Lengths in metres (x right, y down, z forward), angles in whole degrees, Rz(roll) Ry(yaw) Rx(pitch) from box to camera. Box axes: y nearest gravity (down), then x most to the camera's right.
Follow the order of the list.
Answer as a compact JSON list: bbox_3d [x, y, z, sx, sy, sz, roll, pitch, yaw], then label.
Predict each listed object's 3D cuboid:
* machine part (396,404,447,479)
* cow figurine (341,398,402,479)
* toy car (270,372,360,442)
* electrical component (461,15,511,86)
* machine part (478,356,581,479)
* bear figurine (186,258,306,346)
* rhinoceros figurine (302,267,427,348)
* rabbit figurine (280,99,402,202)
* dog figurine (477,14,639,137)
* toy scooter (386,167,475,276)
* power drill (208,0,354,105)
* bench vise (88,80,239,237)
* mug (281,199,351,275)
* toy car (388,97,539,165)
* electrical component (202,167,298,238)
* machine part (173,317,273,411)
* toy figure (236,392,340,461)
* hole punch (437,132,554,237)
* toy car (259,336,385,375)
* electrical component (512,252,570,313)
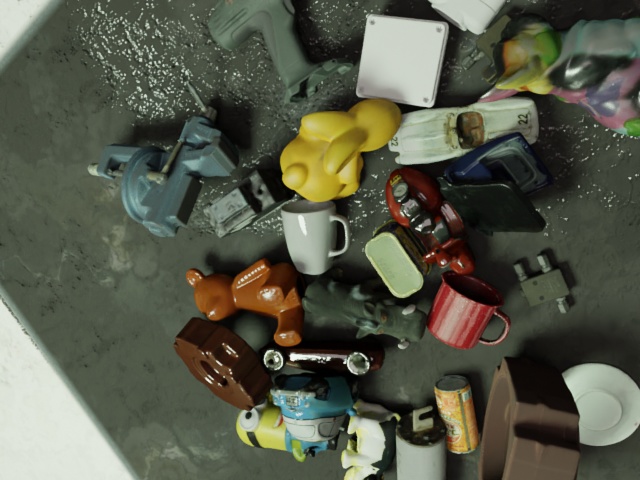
[{"bbox_3d":[0.158,0.356,0.838,0.079,0.079,0.242,2,117,16],"label":"machine part"},{"bbox_3d":[0.087,0.352,0.884,0.098,0.068,0.167,8,106,9],"label":"cow figurine"},{"bbox_3d":[-0.005,0.257,0.827,0.109,0.161,0.103,-4,79,27],"label":"toy car"},{"bbox_3d":[0.250,-0.246,0.711,0.102,0.045,0.078,-47,58,18],"label":"electrical component"},{"bbox_3d":[0.281,0.280,0.735,0.087,0.201,0.200,10,105,11],"label":"machine part"},{"bbox_3d":[-0.125,0.096,0.856,0.196,0.132,0.120,-9,118,12],"label":"bear figurine"},{"bbox_3d":[0.068,0.099,0.807,0.191,0.112,0.073,15,104,21],"label":"rhinoceros figurine"},{"bbox_3d":[0.028,-0.138,0.739,0.173,0.162,0.122,-30,82,24],"label":"rabbit figurine"},{"bbox_3d":[0.309,-0.188,0.642,0.219,0.108,0.191,-18,94,2],"label":"dog figurine"},{"bbox_3d":[0.151,-0.020,0.741,0.075,0.135,0.184,-38,89,22],"label":"toy scooter"},{"bbox_3d":[-0.038,-0.315,0.760,0.232,0.086,0.207,-31,96,22],"label":"power drill"},{"bbox_3d":[-0.256,-0.119,0.836,0.241,0.128,0.223,10,81,23],"label":"bench vise"},{"bbox_3d":[-0.002,-0.002,0.822,0.110,0.081,0.107,5,113,24],"label":"mug"},{"bbox_3d":[0.193,-0.149,0.740,0.202,0.056,0.073,-6,101,17],"label":"toy car"},{"bbox_3d":[-0.107,-0.058,0.810,0.115,0.134,0.058,-33,90,20],"label":"electrical component"},{"bbox_3d":[-0.161,0.205,0.880,0.180,0.056,0.179,28,145,21],"label":"machine part"},{"bbox_3d":[-0.056,0.321,0.911,0.180,0.082,0.089,8,107,12],"label":"toy figure"},{"bbox_3d":[0.237,-0.072,0.716,0.116,0.142,0.092,-1,60,49],"label":"hole punch"},{"bbox_3d":[0.003,0.185,0.856,0.202,0.089,0.053,-2,98,16],"label":"toy car"},{"bbox_3d":[0.319,0.067,0.771,0.063,0.021,0.094,-25,95,21],"label":"electrical component"}]
